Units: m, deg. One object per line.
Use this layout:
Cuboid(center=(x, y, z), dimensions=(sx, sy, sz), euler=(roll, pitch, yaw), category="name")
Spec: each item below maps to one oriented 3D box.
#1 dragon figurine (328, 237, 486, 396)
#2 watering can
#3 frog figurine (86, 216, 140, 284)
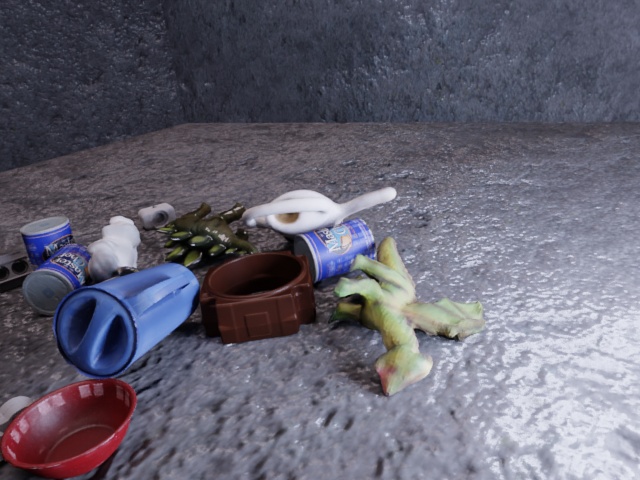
Cuboid(center=(0.157, 0.104, 0.872), dimensions=(0.244, 0.119, 0.417), euler=(20, 32, 18), category="dragon figurine")
Cuboid(center=(0.004, -0.058, 1.158), dimensions=(0.347, 0.105, 0.222), euler=(-6, -10, 11), category="watering can")
Cuboid(center=(-0.451, 0.024, 1.127), dimensions=(0.122, 0.162, 0.136), euler=(-33, -20, 14), category="frog figurine")
